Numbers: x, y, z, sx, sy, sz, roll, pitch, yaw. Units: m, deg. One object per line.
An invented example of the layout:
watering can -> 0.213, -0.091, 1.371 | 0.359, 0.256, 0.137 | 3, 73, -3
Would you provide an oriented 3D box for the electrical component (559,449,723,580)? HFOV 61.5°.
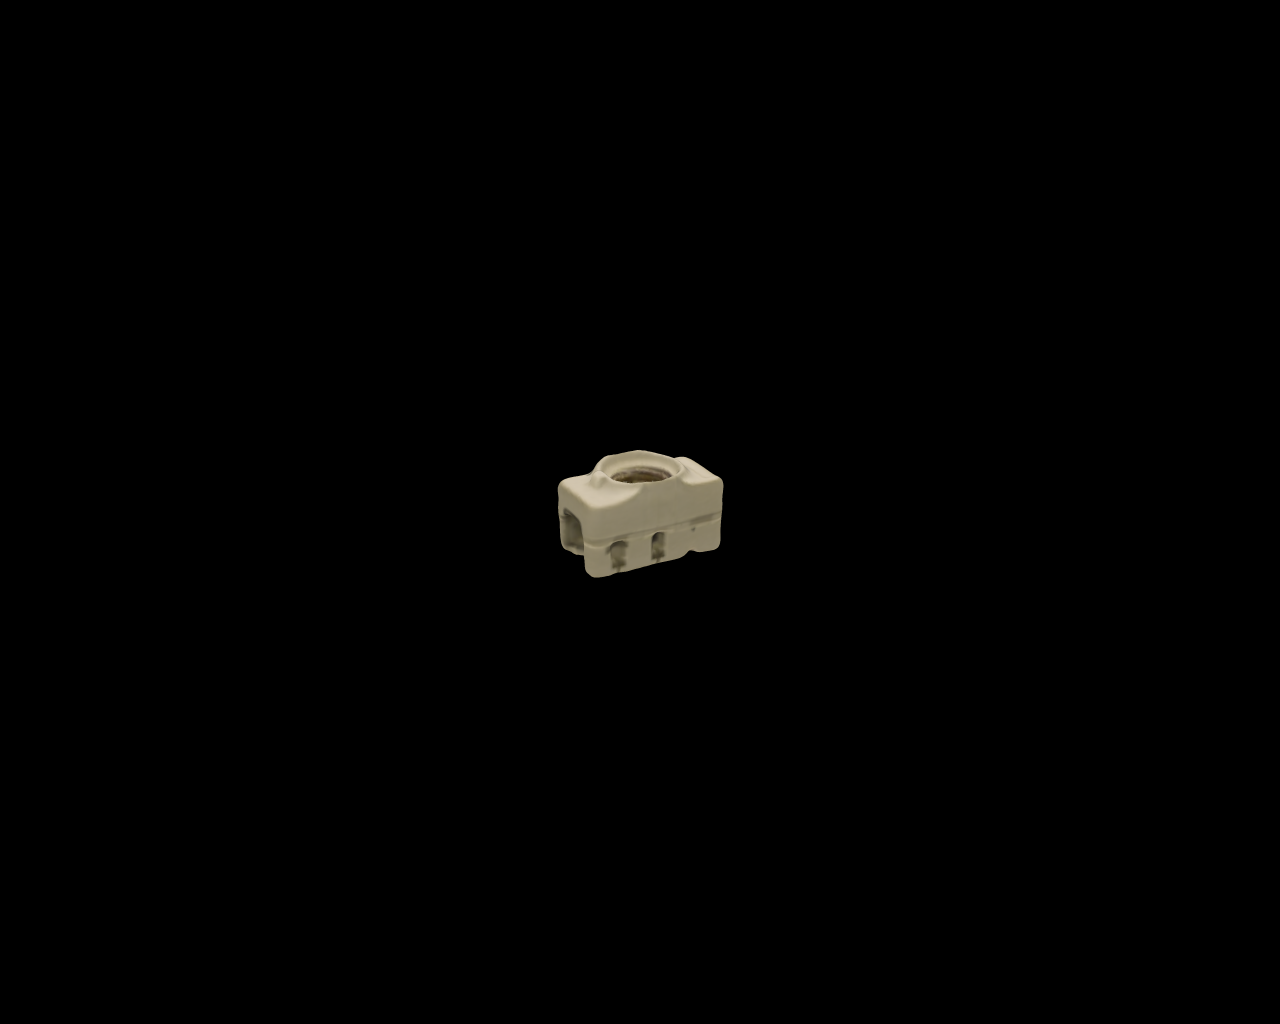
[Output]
electrical component -> 0.001, -0.003, 0.650 | 0.090, 0.055, 0.050 | -12, 28, -25
